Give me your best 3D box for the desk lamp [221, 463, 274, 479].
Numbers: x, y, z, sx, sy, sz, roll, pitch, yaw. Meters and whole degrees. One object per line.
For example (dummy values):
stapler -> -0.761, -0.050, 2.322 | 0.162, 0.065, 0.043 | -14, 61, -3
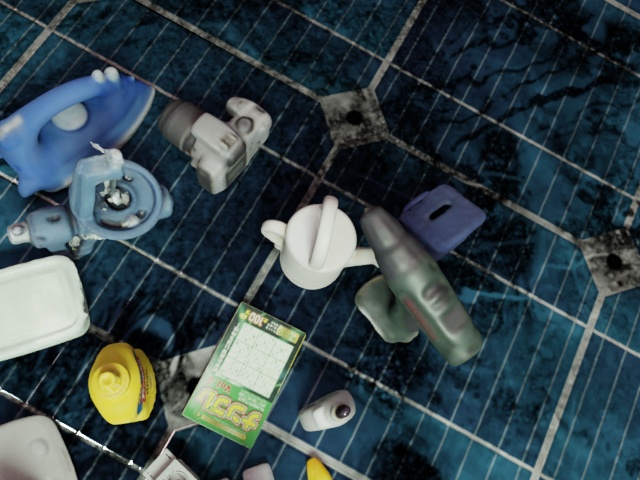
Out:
desk lamp -> -0.074, 0.386, 0.665 | 0.118, 0.213, 0.203 | -18, 77, -13

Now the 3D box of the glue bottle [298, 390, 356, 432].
glue bottle -> 0.017, 0.224, 0.746 | 0.078, 0.173, 0.037 | -22, 78, -14

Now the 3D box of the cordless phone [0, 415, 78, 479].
cordless phone -> -0.357, 0.285, 0.666 | 0.094, 0.185, 0.147 | -26, 79, -14

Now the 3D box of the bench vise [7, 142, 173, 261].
bench vise -> -0.299, -0.039, 0.749 | 0.208, 0.219, 0.121 | -39, 83, -17

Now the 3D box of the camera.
camera -> -0.164, -0.168, 0.869 | 0.137, 0.100, 0.143 | 36, 72, 3

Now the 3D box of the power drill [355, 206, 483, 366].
power drill -> 0.115, 0.073, 0.786 | 0.076, 0.208, 0.229 | -38, 83, -16

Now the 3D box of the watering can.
watering can -> 0.008, 0.001, 0.798 | 0.173, 0.194, 0.101 | -6, 75, -10

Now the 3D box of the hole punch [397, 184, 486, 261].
hole punch -> 0.183, -0.030, 0.887 | 0.109, 0.091, 0.101 | -36, 82, -16

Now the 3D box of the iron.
iron -> -0.353, -0.183, 0.823 | 0.259, 0.141, 0.118 | -41, 83, -17
